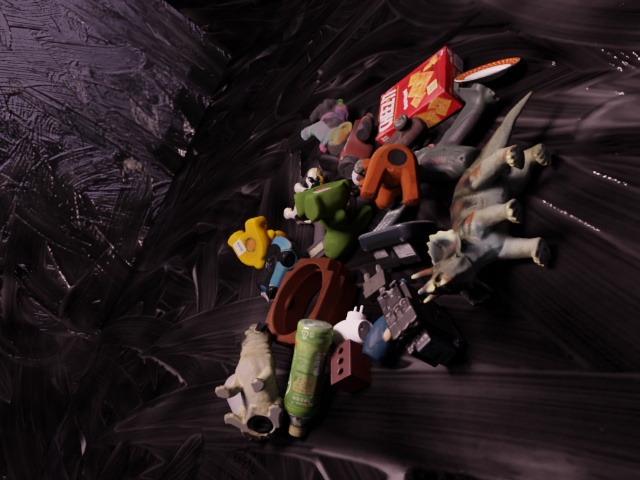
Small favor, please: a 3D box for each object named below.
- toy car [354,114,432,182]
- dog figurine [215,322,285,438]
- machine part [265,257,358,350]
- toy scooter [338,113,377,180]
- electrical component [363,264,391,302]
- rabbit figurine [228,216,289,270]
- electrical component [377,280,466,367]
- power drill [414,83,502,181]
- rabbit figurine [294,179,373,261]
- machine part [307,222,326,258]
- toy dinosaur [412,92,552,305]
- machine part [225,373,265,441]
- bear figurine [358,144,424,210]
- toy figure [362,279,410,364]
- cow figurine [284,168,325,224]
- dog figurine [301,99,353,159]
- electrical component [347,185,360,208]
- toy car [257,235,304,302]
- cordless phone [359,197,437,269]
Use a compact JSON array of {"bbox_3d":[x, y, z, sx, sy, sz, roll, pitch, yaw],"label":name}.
[{"bbox_3d":[0.162,-0.192,1.211,0.202,0.089,0.053,-45,34,23],"label":"toy car"},{"bbox_3d":[-0.119,0.281,1.096,0.121,0.172,0.191,-5,25,10],"label":"dog figurine"},{"bbox_3d":[-0.019,0.144,1.171,0.201,0.087,0.201,-7,58,57],"label":"machine part"},{"bbox_3d":[0.102,-0.246,1.350,0.135,0.075,0.183,-71,1,-47],"label":"toy scooter"},{"bbox_3d":[0.113,0.093,1.075,0.063,0.021,0.094,-42,32,28],"label":"electrical component"},{"bbox_3d":[-0.129,0.016,1.429,0.162,0.173,0.122,48,112,15],"label":"rabbit figurine"},{"bbox_3d":[0.162,0.136,0.851,0.058,0.115,0.134,-52,28,20],"label":"electrical component"},{"bbox_3d":[0.259,-0.214,1.088,0.207,0.086,0.232,-55,29,-3],"label":"power drill"},{"bbox_3d":[0.034,-0.043,1.227,0.159,0.170,0.121,-24,17,-27],"label":"rabbit figurine"},{"bbox_3d":[-0.003,-0.004,1.347,0.084,0.039,0.139,-48,30,36],"label":"machine part"},{"bbox_3d":[0.269,-0.055,0.882,0.192,0.131,0.405,-22,38,48],"label":"toy dinosaur"},{"bbox_3d":[-0.157,0.362,1.181,0.079,0.079,0.243,-58,29,0],"label":"machine part"},{"bbox_3d":[0.134,-0.106,1.084,0.195,0.120,0.132,105,174,-70],"label":"bear figurine"},{"bbox_3d":[0.128,0.144,0.962,0.064,0.057,0.154,11,67,55],"label":"toy figure"},{"bbox_3d":[-0.024,-0.122,1.467,0.098,0.068,0.167,9,73,55],"label":"cow figurine"},{"bbox_3d":[0.060,-0.311,1.488,0.219,0.108,0.191,13,70,57],"label":"dog figurine"},{"bbox_3d":[0.054,-0.098,1.339,0.102,0.045,0.078,-33,35,39],"label":"electrical component"},{"bbox_3d":[-0.083,0.077,1.321,0.109,0.103,0.161,23,97,60],"label":"toy car"},{"bbox_3d":[0.175,-0.039,1.062,0.147,0.088,0.184,-19,28,51],"label":"cordless phone"}]
